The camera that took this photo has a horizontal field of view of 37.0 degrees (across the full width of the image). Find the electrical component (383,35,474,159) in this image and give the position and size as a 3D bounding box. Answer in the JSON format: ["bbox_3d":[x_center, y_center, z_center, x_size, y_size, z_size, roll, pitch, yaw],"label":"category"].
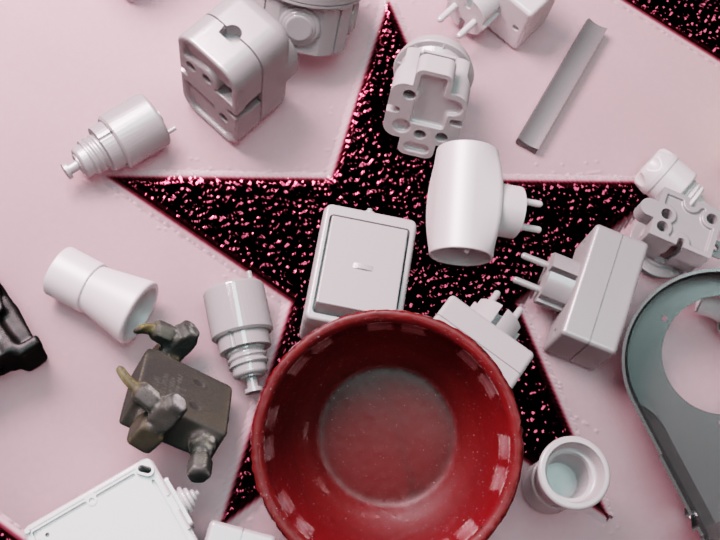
[{"bbox_3d":[0.049,-0.126,0.751,0.058,0.078,0.057,13,51,0],"label":"electrical component"}]

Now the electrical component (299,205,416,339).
[{"bbox_3d":[0.000,0.000,0.704,0.062,0.061,0.096,11,70,-3],"label":"electrical component"}]

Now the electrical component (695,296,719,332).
[{"bbox_3d":[0.262,0.031,0.735,0.062,0.048,0.048,18,69,7],"label":"electrical component"}]

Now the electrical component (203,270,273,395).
[{"bbox_3d":[-0.076,0.041,0.691,0.040,0.040,0.078,-10,72,-10],"label":"electrical component"}]

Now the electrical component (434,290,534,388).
[{"bbox_3d":[0.080,0.045,0.706,0.066,0.047,0.076,36,59,6],"label":"electrical component"}]

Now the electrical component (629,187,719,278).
[{"bbox_3d":[0.214,-0.022,0.740,0.066,0.055,0.048,23,69,2],"label":"electrical component"}]

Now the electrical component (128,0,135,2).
[{"bbox_3d":[-0.154,-0.254,0.774,0.061,0.061,0.096,43,71,9],"label":"electrical component"}]

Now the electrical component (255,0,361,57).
[{"bbox_3d":[-0.038,-0.191,0.758,0.080,0.051,0.080,8,39,-7],"label":"electrical component"}]

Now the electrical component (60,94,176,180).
[{"bbox_3d":[-0.165,-0.086,0.725,0.078,0.040,0.040,-35,78,-16],"label":"electrical component"}]

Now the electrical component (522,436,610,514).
[{"bbox_3d":[0.125,0.131,0.670,0.044,0.065,0.044,2,70,-6],"label":"electrical component"}]

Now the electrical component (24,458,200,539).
[{"bbox_3d":[-0.137,0.157,0.632,0.096,0.061,0.061,-29,76,-15],"label":"electrical component"}]

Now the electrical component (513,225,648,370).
[{"bbox_3d":[0.141,0.012,0.724,0.076,0.047,0.083,22,69,1],"label":"electrical component"}]

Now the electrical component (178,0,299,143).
[{"bbox_3d":[-0.081,-0.137,0.724,0.054,0.095,0.059,43,71,9],"label":"electrical component"}]

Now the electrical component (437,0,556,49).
[{"bbox_3d":[0.089,-0.200,0.792,0.083,0.047,0.075,42,70,8],"label":"electrical component"}]

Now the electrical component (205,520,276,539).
[{"bbox_3d":[-0.057,0.182,0.630,0.077,0.065,0.047,15,70,-1],"label":"electrical component"}]

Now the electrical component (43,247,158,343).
[{"bbox_3d":[-0.169,0.013,0.690,0.065,0.044,0.044,27,70,8],"label":"electrical component"}]

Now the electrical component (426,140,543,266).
[{"bbox_3d":[0.089,-0.043,0.739,0.079,0.043,0.077,9,74,-13],"label":"electrical component"}]

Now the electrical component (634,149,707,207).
[{"bbox_3d":[0.228,-0.056,0.766,0.061,0.035,0.035,41,71,6],"label":"electrical component"}]
